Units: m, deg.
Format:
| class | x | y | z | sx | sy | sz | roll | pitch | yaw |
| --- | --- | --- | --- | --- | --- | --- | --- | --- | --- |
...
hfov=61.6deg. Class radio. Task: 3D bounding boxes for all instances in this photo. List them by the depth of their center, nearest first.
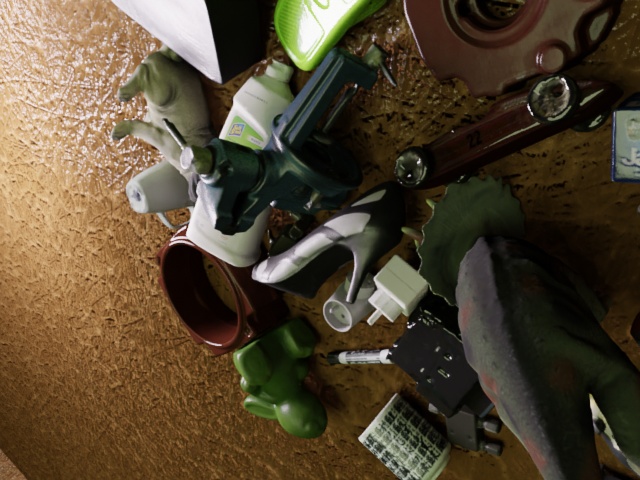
| class | x | y | z | sx | sy | sz | roll | pitch | yaw |
| --- | --- | --- | --- | --- | --- | --- | --- | --- | --- |
| radio | -0.174 | -0.302 | 0.644 | 0.230 | 0.073 | 0.131 | 39 | 155 | 18 |

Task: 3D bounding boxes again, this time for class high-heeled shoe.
| class | x | y | z | sx | sy | sz | roll | pitch | yaw |
| --- | --- | --- | --- | --- | --- | --- | --- | --- | --- |
| high-heeled shoe | -0.001 | -0.002 | 0.655 | 0.249 | 0.086 | 0.145 | 6 | 75 | 51 |

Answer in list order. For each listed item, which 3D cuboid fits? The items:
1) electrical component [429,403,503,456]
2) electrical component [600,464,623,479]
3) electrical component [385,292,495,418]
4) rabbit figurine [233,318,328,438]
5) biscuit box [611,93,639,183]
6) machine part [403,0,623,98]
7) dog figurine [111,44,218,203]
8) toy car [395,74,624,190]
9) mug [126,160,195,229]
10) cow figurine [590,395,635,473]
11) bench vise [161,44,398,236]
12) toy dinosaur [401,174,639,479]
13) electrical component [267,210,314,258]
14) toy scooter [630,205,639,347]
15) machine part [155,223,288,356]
| class | x | y | z | sx | sy | sz | roll | pitch | yaw |
| --- | --- | --- | --- | --- | --- | --- | --- | --- | --- |
| electrical component | 0.182 | 0.234 | 0.675 | 0.094 | 0.021 | 0.063 | 8 | 117 | 38 |
| electrical component | 0.339 | 0.294 | 0.552 | 0.119 | 0.048 | 0.074 | 19 | 123 | 35 |
| electrical component | 0.155 | 0.138 | 0.625 | 0.134 | 0.058 | 0.114 | 38 | 133 | 21 |
| rabbit figurine | -0.062 | 0.227 | 0.814 | 0.170 | 0.121 | 0.159 | 60 | 142 | 4 |
| biscuit box | 0.318 | -0.072 | 0.373 | 0.203 | 0.059 | 0.062 | 8 | 116 | 38 |
| machine part | 0.153 | -0.209 | 0.450 | 0.180 | 0.056 | 0.179 | 20 | 123 | 34 |
| dog figurine | -0.169 | -0.153 | 0.743 | 0.191 | 0.121 | 0.172 | 35 | 135 | 4 |
| toy car | 0.157 | -0.094 | 0.479 | 0.202 | 0.089 | 0.053 | -25 | 74 | 44 |
| mug | -0.235 | -0.069 | 0.822 | 0.081 | 0.107 | 0.109 | 6 | 113 | 41 |
| cow figurine | 0.304 | 0.182 | 0.515 | 0.168 | 0.068 | 0.098 | 33 | 136 | 26 |
| bench vise | -0.025 | -0.110 | 0.568 | 0.240 | 0.223 | 0.129 | -50 | 43 | 27 |
| toy dinosaur | 0.157 | 0.065 | 0.422 | 0.192 | 0.405 | 0.131 | 42 | 109 | -10 |
| electrical component | -0.034 | 0.003 | 0.732 | 0.078 | 0.045 | 0.102 | 26 | 135 | -7 |
| toy scooter | 0.317 | 0.016 | 0.399 | 0.184 | 0.075 | 0.135 | -23 | 68 | 23 |
| machine part | -0.160 | 0.070 | 0.843 | 0.201 | 0.087 | 0.201 | -34 | 88 | 47 |
